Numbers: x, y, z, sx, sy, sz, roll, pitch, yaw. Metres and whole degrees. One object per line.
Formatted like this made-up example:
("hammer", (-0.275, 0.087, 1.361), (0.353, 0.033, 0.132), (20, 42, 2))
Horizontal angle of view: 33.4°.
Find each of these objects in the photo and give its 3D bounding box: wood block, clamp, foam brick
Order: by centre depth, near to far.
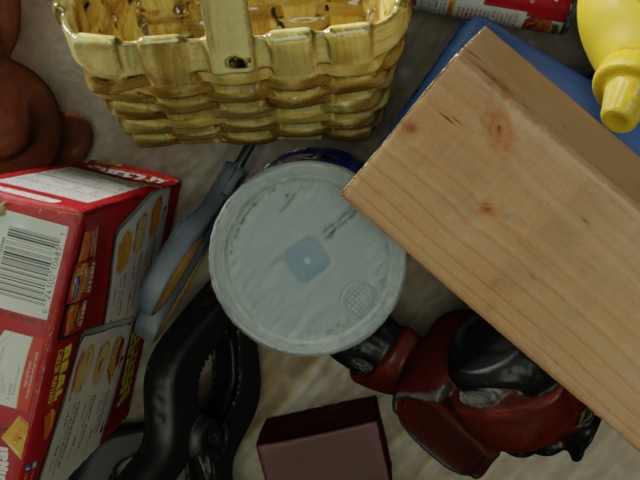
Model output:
("wood block", (0.124, 0.002, 0.517), (0.206, 0.090, 0.090), (40, 116, 1))
("clamp", (-0.084, 0.122, 0.643), (0.036, 0.164, 0.210), (4, 81, 34))
("foam brick", (0.004, 0.138, 0.680), (0.078, 0.051, 0.053), (-12, 99, 3))
("clamp", (-0.136, 0.188, 0.699), (0.171, 0.039, 0.120), (-38, 99, 6))

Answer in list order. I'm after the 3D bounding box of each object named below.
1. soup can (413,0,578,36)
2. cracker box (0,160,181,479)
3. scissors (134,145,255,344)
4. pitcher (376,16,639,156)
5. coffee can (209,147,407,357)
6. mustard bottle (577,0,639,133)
("soup can", (0.099, -0.162, 0.625), (0.102, 0.068, 0.068), (10, 98, 1))
("cracker box", (-0.148, 0.044, 0.591), (0.072, 0.213, 0.164), (15, 98, 3))
("scissors", (-0.058, -0.030, 0.622), (0.016, 0.096, 0.202), (28, 90, 2))
("pitcher", (0.163, -0.030, 0.618), (0.243, 0.149, 0.145), (34, 126, 0))
("coffee can", (-0.004, 0.001, 0.615), (0.103, 0.140, 0.103), (0, 98, 2))
("mustard bottle", (0.192, -0.130, 0.581), (0.096, 0.058, 0.191), (35, 61, -6))
